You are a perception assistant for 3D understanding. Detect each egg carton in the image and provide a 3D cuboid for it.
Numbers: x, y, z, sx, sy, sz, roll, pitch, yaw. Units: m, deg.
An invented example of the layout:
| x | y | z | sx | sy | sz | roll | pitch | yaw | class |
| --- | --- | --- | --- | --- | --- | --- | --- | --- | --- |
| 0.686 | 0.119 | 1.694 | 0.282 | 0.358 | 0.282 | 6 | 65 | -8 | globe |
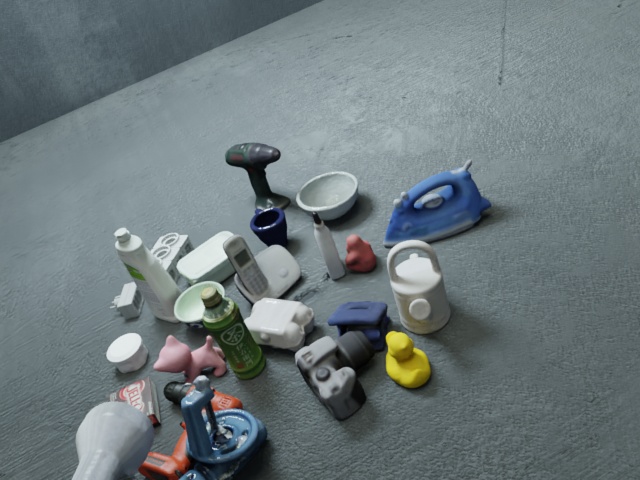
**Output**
| x | y | z | sx | sy | sz | roll | pitch | yaw | class |
| --- | --- | --- | --- | --- | --- | --- | --- | --- | --- |
| -0.088 | 0.178 | 1.196 | 0.149 | 0.069 | 0.107 | 3 | 42 | 28 | egg carton |

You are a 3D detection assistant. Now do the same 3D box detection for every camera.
| x | y | z | sx | sy | sz | roll | pitch | yaw | class |
| --- | --- | --- | --- | --- | --- | --- | --- | --- | --- |
| 0.038 | 0.227 | 1.050 | 0.137 | 0.101 | 0.142 | -32 | 38 | -15 | camera |

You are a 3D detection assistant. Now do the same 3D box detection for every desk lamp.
| x | y | z | sx | sy | sz | roll | pitch | yaw | class |
| --- | --- | --- | --- | --- | --- | --- | --- | --- | --- |
| -0.316 | 0.395 | 0.906 | 0.118 | 0.214 | 0.203 | -16 | 37 | 6 | desk lamp |

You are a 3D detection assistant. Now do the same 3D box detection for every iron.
| x | y | z | sx | sy | sz | roll | pitch | yaw | class |
| --- | --- | --- | --- | --- | --- | --- | --- | --- | --- |
| 0.251 | -0.083 | 1.309 | 0.258 | 0.142 | 0.118 | -23 | 37 | -3 | iron |

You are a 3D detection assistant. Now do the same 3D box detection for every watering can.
| x | y | z | sx | sy | sz | roll | pitch | yaw | class |
| --- | --- | --- | --- | --- | --- | --- | --- | --- | --- |
| 0.187 | 0.084 | 1.083 | 0.101 | 0.194 | 0.172 | -25 | 37 | -6 | watering can |

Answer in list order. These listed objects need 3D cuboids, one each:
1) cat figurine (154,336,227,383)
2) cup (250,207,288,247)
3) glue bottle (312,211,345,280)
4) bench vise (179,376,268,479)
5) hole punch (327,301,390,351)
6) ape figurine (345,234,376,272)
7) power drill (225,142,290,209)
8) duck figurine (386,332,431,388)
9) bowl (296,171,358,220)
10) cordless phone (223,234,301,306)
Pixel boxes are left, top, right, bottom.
| x | y | z | sx | sy | sz | roll | pitch | yaw | class |
| --- | --- | --- | --- | --- | --- | --- | --- | --- | --- |
| -0.267 | 0.237 | 1.164 | 0.128 | 0.118 | 0.067 | -24 | 37 | -4 | cat figurine |
| -0.126 | -0.025 | 1.448 | 0.092 | 0.095 | 0.117 | -32 | 38 | -15 | cup |
| 0.012 | 0.005 | 1.281 | 0.037 | 0.173 | 0.078 | -22 | 37 | -2 | glue bottle |
| -0.175 | 0.335 | 0.912 | 0.121 | 0.220 | 0.207 | -3 | 40 | 21 | bench vise |
| 0.076 | 0.156 | 1.130 | 0.108 | 0.091 | 0.101 | -4 | 40 | 20 | hole punch |
| 0.085 | 0.024 | 1.290 | 0.078 | 0.092 | 0.075 | -34 | 39 | -18 | ape figurine |
| -0.159 | -0.177 | 1.560 | 0.228 | 0.209 | 0.076 | 20 | 52 | 41 | power drill |
| 0.152 | 0.208 | 1.033 | 0.077 | 0.086 | 0.104 | -28 | 37 | -10 | duck figurine |
| 0.027 | -0.103 | 1.493 | 0.167 | 0.075 | 0.167 | -13 | 37 | 10 | bowl |
| -0.133 | 0.047 | 1.284 | 0.093 | 0.185 | 0.148 | 22 | 53 | 42 | cordless phone |
